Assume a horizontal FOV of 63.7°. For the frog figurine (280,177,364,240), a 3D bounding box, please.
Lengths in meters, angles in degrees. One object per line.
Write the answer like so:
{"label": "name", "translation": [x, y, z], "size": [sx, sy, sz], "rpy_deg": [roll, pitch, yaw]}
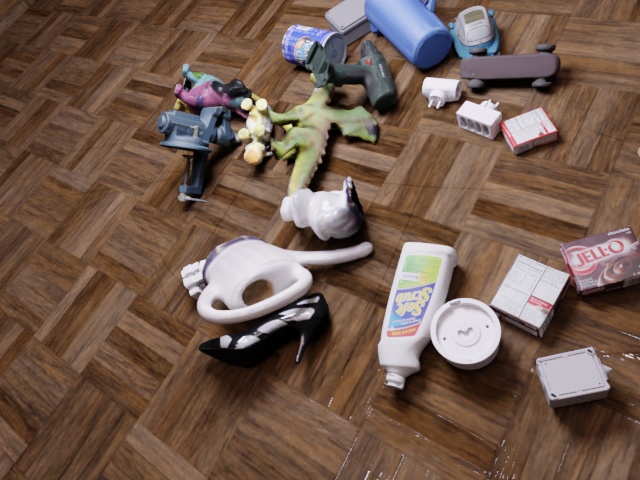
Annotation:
{"label": "frog figurine", "translation": [0.003, -0.052, 1.033], "size": [0.159, 0.120, 0.141], "rpy_deg": [-21, 40, 13]}

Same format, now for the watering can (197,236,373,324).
{"label": "watering can", "translation": [-0.085, 0.057, 1.001], "size": [0.351, 0.102, 0.226], "rpy_deg": [-24, 31, -27]}

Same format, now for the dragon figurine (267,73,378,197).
{"label": "dragon figurine", "translation": [0.013, -0.242, 1.175], "size": [0.242, 0.120, 0.418], "rpy_deg": [-13, 63, 4]}
